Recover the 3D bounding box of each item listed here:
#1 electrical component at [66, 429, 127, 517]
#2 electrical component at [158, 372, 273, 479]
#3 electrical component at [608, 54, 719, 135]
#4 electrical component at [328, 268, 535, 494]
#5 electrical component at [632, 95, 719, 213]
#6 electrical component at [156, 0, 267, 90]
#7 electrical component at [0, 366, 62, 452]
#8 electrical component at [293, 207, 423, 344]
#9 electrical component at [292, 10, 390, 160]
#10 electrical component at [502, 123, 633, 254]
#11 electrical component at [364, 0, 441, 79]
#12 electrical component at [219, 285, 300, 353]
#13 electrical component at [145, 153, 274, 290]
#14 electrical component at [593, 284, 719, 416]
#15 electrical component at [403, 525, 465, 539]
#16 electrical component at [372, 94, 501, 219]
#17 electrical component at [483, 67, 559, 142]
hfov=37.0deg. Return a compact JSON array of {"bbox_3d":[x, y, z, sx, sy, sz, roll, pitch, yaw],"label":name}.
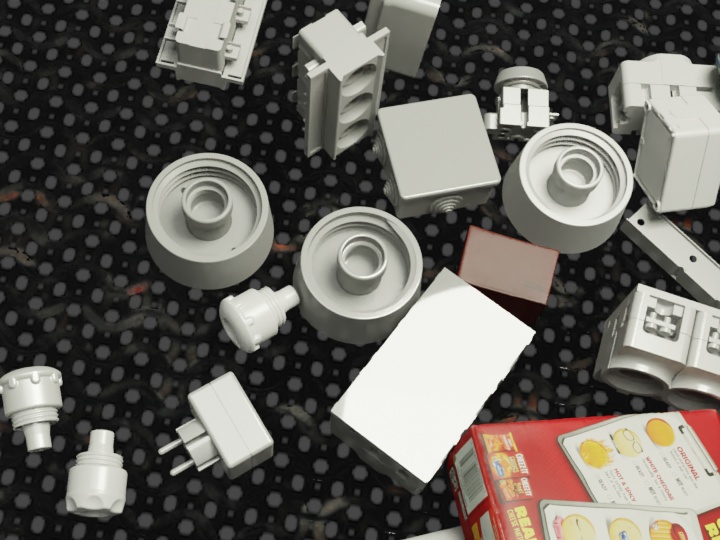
[{"bbox_3d":[-0.196,0.152,0.805,0.043,0.043,0.062,2,66,-5],"label":"electrical component"},{"bbox_3d":[-0.115,0.128,0.821,0.077,0.047,0.065,-29,73,-15],"label":"electrical component"},{"bbox_3d":[0.276,-0.158,0.975,0.089,0.050,0.055,3,67,-4],"label":"electrical component"},{"bbox_3d":[0.055,0.088,0.845,0.089,0.061,0.150,36,69,10],"label":"electrical component"},{"bbox_3d":[0.279,-0.095,0.930,0.061,0.096,0.061,-7,39,-8],"label":"electrical component"},{"bbox_3d":[-0.129,-0.232,0.960,0.079,0.063,0.121,12,67,0],"label":"electrical component"},{"bbox_3d":[-0.249,0.106,0.819,0.048,0.048,0.062,-11,76,-10],"label":"electrical component"},{"bbox_3d":[0.000,0.000,0.878,0.108,0.060,0.108,2,67,-5],"label":"electrical component"},{"bbox_3d":[-0.021,-0.156,0.907,0.079,0.121,0.063,-34,72,-17],"label":"electrical component"},{"bbox_3d":[0.182,-0.075,0.926,0.108,0.060,0.108,2,67,-5],"label":"electrical component"},{"bbox_3d":[0.039,-0.233,0.950,0.057,0.113,0.078,17,67,-2],"label":"electrical component"},{"bbox_3d":[-0.079,0.034,0.866,0.062,0.048,0.048,-29,73,-23],"label":"electrical component"},{"bbox_3d":[-0.125,-0.045,0.884,0.108,0.060,0.108,2,67,-5],"label":"electrical component"},{"bbox_3d":[0.273,0.077,0.856,0.150,0.089,0.061,18,67,2],"label":"electrical component"},{"bbox_3d":[0.065,0.233,0.795,0.077,0.044,0.079,-11,69,-10],"label":"electrical component"},{"bbox_3d":[0.065,-0.097,0.930,0.100,0.048,0.099,-11,69,-10],"label":"electrical component"},{"bbox_3d":[0.144,-0.148,0.961,0.066,0.048,0.055,4,75,-4],"label":"electrical component"}]
